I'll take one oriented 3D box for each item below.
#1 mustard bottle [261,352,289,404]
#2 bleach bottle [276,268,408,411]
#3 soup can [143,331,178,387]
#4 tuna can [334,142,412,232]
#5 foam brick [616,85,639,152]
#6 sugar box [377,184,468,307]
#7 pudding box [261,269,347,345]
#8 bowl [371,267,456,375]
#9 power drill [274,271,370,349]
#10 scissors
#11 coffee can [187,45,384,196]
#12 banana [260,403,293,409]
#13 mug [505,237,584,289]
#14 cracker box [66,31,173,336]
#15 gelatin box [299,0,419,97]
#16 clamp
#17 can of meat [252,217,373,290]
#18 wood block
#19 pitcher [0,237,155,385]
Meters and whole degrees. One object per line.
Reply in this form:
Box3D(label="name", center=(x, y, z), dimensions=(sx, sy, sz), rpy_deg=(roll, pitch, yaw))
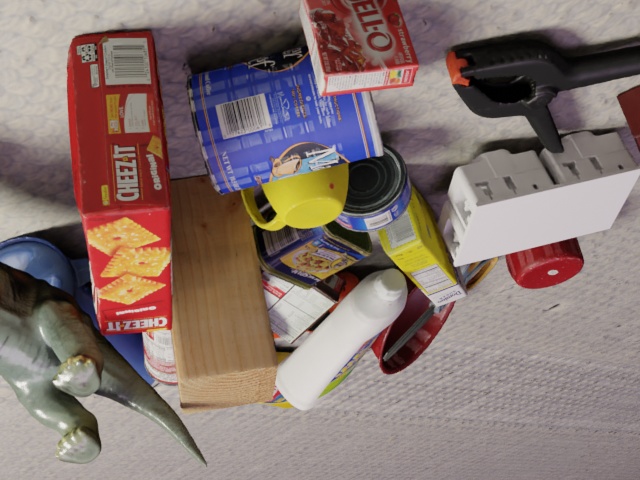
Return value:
Box3D(label="mustard bottle", center=(-0.073, 0.190, 1.474), dimensions=(0.191, 0.058, 0.096), rpy_deg=(13, 134, -42))
Box3D(label="bleach bottle", center=(0.030, 0.104, 1.187), dimensions=(0.102, 0.068, 0.251), rpy_deg=(-35, 169, -32))
Box3D(label="soup can", center=(-0.151, 0.096, 1.107), dimensions=(0.068, 0.068, 0.102), rpy_deg=(-7, 139, -11))
Box3D(label="tuna can", center=(0.043, -0.053, 1.019), dimensions=(0.086, 0.086, 0.033), rpy_deg=(-15, 152, 5))
Box3D(label="foam brick", center=(0.333, -0.116, 1.057), dimensions=(0.051, 0.053, 0.078), rpy_deg=(-22, 152, 18))
Box3D(label="sugar box", center=(0.106, 0.000, 1.141), dimensions=(0.048, 0.093, 0.176), rpy_deg=(-23, 152, 17))
Box3D(label="pudding box", center=(-0.037, 0.061, 1.212), dimensions=(0.090, 0.039, 0.114), rpy_deg=(34, 138, -11))
Box3D(label="bowl", center=(0.104, 0.081, 1.292), dimensions=(0.161, 0.055, 0.162), rpy_deg=(-40, 150, -30))
Box3D(label="power drill", center=(-0.020, 0.111, 1.347), dimensions=(0.187, 0.057, 0.184), rpy_deg=(-18, 149, 4))
Box3D(label="scissors", center=(0.147, 0.059, 1.254), dimensions=(0.201, 0.016, 0.096), rpy_deg=(-35, 148, -32))
Box3D(label="coffee can", center=(-0.027, -0.102, 0.872), dimensions=(0.140, 0.103, 0.103), rpy_deg=(-14, 153, 3))
Box3D(label="banana", center=(-0.089, 0.226, 1.561), dimensions=(0.070, 0.037, 0.197), rpy_deg=(-30, 149, 28))
Box3D(label="mug", center=(0.249, 0.010, 1.235), dimensions=(0.093, 0.081, 0.117), rpy_deg=(0, 151, -24))
Box3D(label="cracker box", center=(-0.161, -0.039, 0.870), dimensions=(0.072, 0.164, 0.214), rpy_deg=(-5, 152, -11))
Box3D(label="gelatin box", center=(0.028, -0.155, 0.808), dimensions=(0.073, 0.089, 0.030), rpy_deg=(-7, 151, -10))
Box3D(label="clamp", center=(0.207, -0.145, 0.964), dimensions=(0.209, 0.036, 0.165), rpy_deg=(10, 145, -37))
Box3D(label="can of meat", center=(-0.007, 0.001, 1.087), dimensions=(0.084, 0.057, 0.102), rpy_deg=(-28, 149, 25))
Box3D(label="wood block", center=(-0.103, 0.049, 1.018), dimensions=(0.090, 0.206, 0.091), rpy_deg=(-8, 153, -9))
Box3D(label="pitcher", center=(-0.251, 0.091, 1.135), dimensions=(0.149, 0.145, 0.242), rpy_deg=(17, 168, 24))
